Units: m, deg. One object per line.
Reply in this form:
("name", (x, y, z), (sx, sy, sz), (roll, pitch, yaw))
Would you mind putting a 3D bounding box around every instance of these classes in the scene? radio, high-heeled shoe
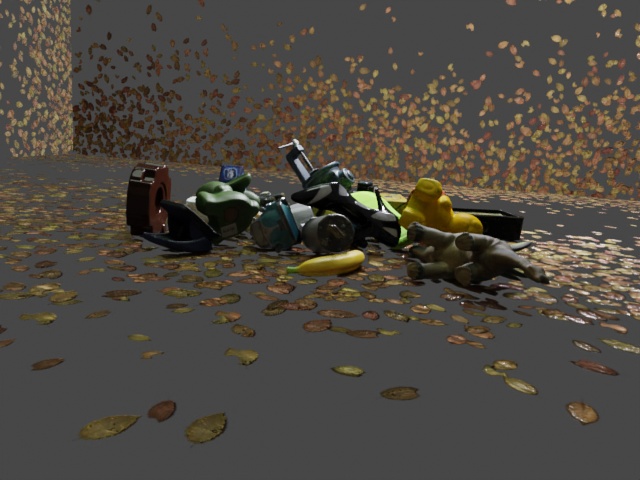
("radio", (0.442, -0.046, 1.505), (0.230, 0.073, 0.131), (0, 12, -15))
("high-heeled shoe", (0.061, -0.045, 1.170), (0.249, 0.145, 0.086), (-5, -18, -23))

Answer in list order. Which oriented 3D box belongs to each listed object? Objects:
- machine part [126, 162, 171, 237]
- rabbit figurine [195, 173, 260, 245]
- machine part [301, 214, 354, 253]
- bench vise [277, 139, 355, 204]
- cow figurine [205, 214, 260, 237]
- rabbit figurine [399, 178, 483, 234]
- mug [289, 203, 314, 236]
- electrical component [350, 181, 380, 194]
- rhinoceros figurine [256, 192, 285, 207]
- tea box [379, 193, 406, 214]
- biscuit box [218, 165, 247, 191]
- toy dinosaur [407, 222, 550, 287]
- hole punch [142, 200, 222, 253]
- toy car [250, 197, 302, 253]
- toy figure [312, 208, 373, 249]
("machine part", (-0.382, -0.091, 1.213), (0.056, 0.179, 0.179), (6, 11, 1))
("rabbit figurine", (-0.219, -0.094, 1.216), (0.159, 0.121, 0.170), (-28, 37, -17))
("machine part", (0.013, -0.012, 1.103), (0.079, 0.079, 0.243), (1, -1, -13))
("bench vise", (-0.027, -0.163, 1.493), (0.223, 0.240, 0.129), (-38, -8, 35))
("cow figurine", (-0.198, -0.046, 1.314), (0.168, 0.068, 0.098), (8, 6, 15))
("rabbit figurine", (0.269, -0.036, 1.181), (0.173, 0.122, 0.162), (21, -14, 15))
("mug", (-0.082, -0.045, 1.317), (0.107, 0.080, 0.110), (-13, 7, -26))
("electrical component", (0.124, -0.096, 1.494), (0.058, 0.134, 0.115), (7, 10, 18))
("rhinoceros figurine", (-0.158, -0.099, 1.589), (0.112, 0.073, 0.190), (-5, 12, 11))
("tea box", (0.202, -0.074, 1.506), (0.068, 0.098, 0.170), (3, 13, 0))
("biscuit box", (-0.244, -0.139, 1.521), (0.063, 0.059, 0.202), (5, -23, -1))
("toy dinosaur", (0.261, 0.032, 1.010), (0.198, 0.105, 0.472), (8, 4, -23))
("hole punch", (-0.284, -0.012, 1.096), (0.142, 0.092, 0.115), (9, -25, 44))
("toy car", (-0.102, -0.029, 1.178), (0.103, 0.109, 0.162), (-21, 5, -3))
("toy figure", (0.052, -0.043, 1.292), (0.082, 0.089, 0.180), (-42, 37, -10))
